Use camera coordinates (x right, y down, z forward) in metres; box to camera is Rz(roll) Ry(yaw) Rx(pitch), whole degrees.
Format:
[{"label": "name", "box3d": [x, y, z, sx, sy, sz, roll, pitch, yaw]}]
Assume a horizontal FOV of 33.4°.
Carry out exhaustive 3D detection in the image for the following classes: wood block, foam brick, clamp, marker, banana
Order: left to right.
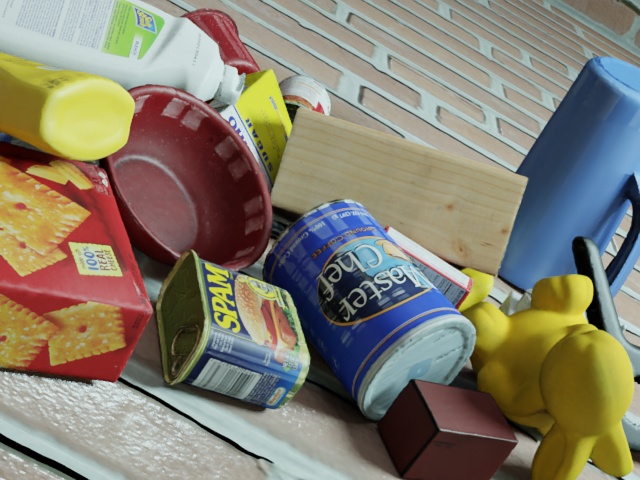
[{"label": "marker", "box3d": [-0.006, 0.001, 0.952, 0.121, 0.020, 0.020, 23, 27, -20]}, {"label": "wood block", "box3d": [0.069, -0.043, 0.950, 0.206, 0.090, 0.090, 18, 2, 6]}, {"label": "banana", "box3d": [0.109, 0.037, 0.984, 0.197, 0.037, 0.069, 12, 49, -44]}, {"label": "foam brick", "box3d": [0.092, 0.140, 0.772, 0.078, 0.053, 0.051, 16, 30, -31]}, {"label": "clamp", "box3d": [0.256, 0.109, 0.943, 0.210, 0.164, 0.036, 37, -14, -5]}]

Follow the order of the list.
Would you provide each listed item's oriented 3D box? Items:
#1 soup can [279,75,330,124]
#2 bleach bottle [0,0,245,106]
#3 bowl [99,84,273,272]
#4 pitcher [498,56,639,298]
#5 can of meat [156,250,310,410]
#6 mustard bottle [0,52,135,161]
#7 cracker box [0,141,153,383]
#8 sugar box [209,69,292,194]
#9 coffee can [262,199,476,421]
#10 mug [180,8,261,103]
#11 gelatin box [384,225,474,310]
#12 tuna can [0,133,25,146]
[{"label": "soup can", "box3d": [-0.027, -0.125, 1.101, 0.068, 0.069, 0.102, 29, 25, -6]}, {"label": "bleach bottle", "box3d": [-0.182, -0.155, 0.850, 0.250, 0.068, 0.102, 18, 63, -17]}, {"label": "bowl", "box3d": [-0.113, -0.037, 0.821, 0.161, 0.055, 0.162, 30, 44, -34]}, {"label": "pitcher", "box3d": [0.278, -0.058, 1.116, 0.149, 0.243, 0.145, 26, 28, 0]}, {"label": "can of meat", "box3d": [-0.061, 0.064, 0.735, 0.083, 0.057, 0.102, 22, 27, -27]}, {"label": "mustard bottle", "box3d": [-0.230, -0.106, 0.734, 0.192, 0.058, 0.096, 19, 12, 23]}, {"label": "cracker box", "box3d": [-0.224, -0.004, 0.652, 0.213, 0.072, 0.164, 14, 30, -32]}, {"label": "sugar box", "box3d": [-0.067, -0.088, 0.965, 0.176, 0.048, 0.093, -66, 138, -66]}, {"label": "coffee can", "box3d": [0.035, 0.051, 0.810, 0.102, 0.103, 0.140, 3, 38, -46]}, {"label": "mug", "box3d": [-0.103, -0.166, 1.079, 0.117, 0.093, 0.081, 40, 14, -54]}, {"label": "gelatin box", "box3d": [0.074, 0.042, 0.904, 0.089, 0.073, 0.030, 32, 25, 0]}, {"label": "tuna can", "box3d": [-0.265, -0.098, 0.823, 0.086, 0.034, 0.086, 25, 26, -13]}]
